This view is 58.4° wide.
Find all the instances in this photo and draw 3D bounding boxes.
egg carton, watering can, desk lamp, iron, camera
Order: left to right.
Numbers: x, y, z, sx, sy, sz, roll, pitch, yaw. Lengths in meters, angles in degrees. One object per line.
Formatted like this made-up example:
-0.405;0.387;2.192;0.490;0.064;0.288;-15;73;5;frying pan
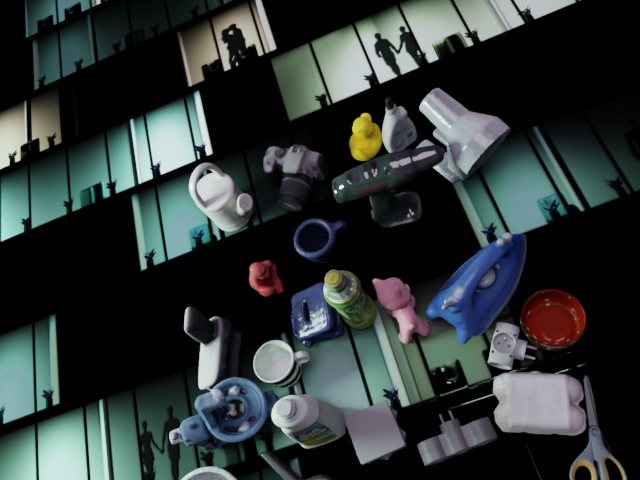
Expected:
-0.226;-0.103;1.292;0.172;0.194;0.101;-2;66;17;watering can
-0.068;-0.144;1.314;0.142;0.101;0.137;7;69;20;camera
0.280;-0.205;1.168;0.118;0.214;0.202;-44;62;-5;desk lamp
0.309;0.062;1.080;0.118;0.142;0.258;36;81;28;iron
0.380;0.284;1.000;0.150;0.069;0.107;-3;66;16;egg carton

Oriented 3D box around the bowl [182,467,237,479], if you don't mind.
-0.199;0.516;1.074;0.167;0.075;0.167;-7;65;15;bowl

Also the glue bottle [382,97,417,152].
0.165;-0.257;1.250;0.078;0.173;0.037;-34;61;0;glue bottle

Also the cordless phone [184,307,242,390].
-0.236;0.218;1.156;0.094;0.185;0.147;-10;64;13;cordless phone

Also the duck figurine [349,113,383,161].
0.099;-0.241;1.314;0.077;0.086;0.104;9;70;21;duck figurine

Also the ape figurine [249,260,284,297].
-0.123;0.077;1.237;0.076;0.092;0.078;9;70;21;ape figurine

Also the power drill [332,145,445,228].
0.148;-0.107;1.168;0.229;0.209;0.075;-14;63;11;power drill

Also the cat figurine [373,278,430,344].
0.155;0.127;1.113;0.067;0.118;0.127;-29;61;4;cat figurine

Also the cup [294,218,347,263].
0.011;0.004;1.226;0.117;0.095;0.091;-29;61;3;cup

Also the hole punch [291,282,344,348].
-0.013;0.153;1.169;0.101;0.091;0.108;-16;63;10;hole punch

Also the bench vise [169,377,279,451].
-0.192;0.338;1.069;0.207;0.220;0.121;-41;61;-3;bench vise
